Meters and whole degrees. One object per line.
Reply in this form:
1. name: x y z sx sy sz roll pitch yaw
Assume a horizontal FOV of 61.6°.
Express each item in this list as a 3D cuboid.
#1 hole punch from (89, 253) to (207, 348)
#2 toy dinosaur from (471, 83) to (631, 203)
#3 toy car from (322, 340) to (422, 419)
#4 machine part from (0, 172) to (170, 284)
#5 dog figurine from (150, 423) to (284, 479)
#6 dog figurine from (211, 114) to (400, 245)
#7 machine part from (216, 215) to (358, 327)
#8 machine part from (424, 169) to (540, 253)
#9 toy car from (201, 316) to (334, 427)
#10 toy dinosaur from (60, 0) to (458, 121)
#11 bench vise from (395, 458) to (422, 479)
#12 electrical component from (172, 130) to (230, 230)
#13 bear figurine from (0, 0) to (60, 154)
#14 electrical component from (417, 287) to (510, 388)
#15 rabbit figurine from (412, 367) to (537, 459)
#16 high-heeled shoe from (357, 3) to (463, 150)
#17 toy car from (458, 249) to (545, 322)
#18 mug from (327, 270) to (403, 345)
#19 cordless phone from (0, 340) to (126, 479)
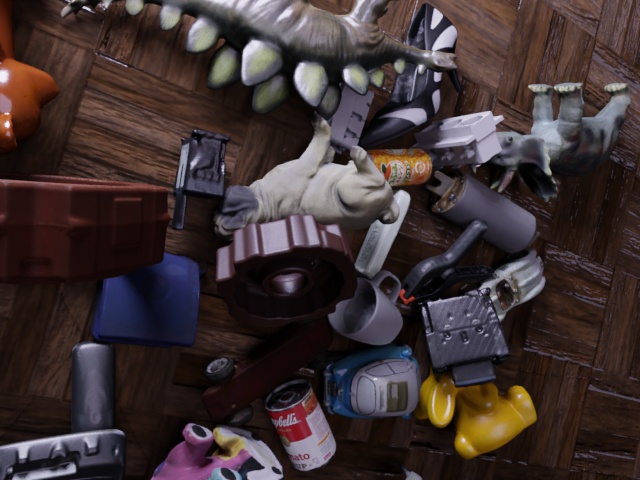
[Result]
1. hole punch: -0.199 0.068 0.623 0.142 0.092 0.115 11 82 -25
2. toy dinosaur: 0.437 -0.172 0.926 0.405 0.131 0.192 -9 109 -31
3. toy car: 0.088 0.205 0.768 0.161 0.103 0.109 1 91 -29
4. machine part: -0.264 -0.017 0.505 0.202 0.201 0.087 8 97 17
5. dog figurine: -0.165 0.334 0.642 0.219 0.109 0.191 -51 144 2
6. dog figurine: -0.019 -0.032 0.667 0.190 0.172 0.121 -46 155 -7
7. machine part: -0.040 0.040 0.652 0.179 0.179 0.056 11 48 -27
8. machine part: 0.262 -0.043 0.859 0.243 0.079 0.079 25 81 -27
9. toy car: -0.067 0.163 0.714 0.202 0.053 0.089 -30 116 -27
10. toy dinosaur: -0.053 -0.260 0.656 0.471 0.105 0.198 13 80 -9
11. bench vise: 0.088 0.447 0.768 0.223 0.129 0.240 37 83 -22
12. electrical component: -0.147 -0.069 0.650 0.048 0.075 0.119 7 85 -27
13. bear figurine: -0.310 -0.192 0.539 0.132 0.120 0.195 -26 105 -28
14. electrical component: 0.213 0.147 0.794 0.115 0.058 0.134 -15 65 9
15. rabbit figurine: 0.224 0.240 0.849 0.162 0.122 0.173 -23 89 -15
16. high-heeled shoe: 0.119 -0.239 0.778 0.249 0.086 0.145 -37 105 -26
17. toy car: 0.306 0.084 0.898 0.202 0.056 0.073 -29 105 -22
18. mug: 0.077 0.098 0.765 0.109 0.081 0.107 -58 139 -6
19. cordless phone: -0.292 0.208 0.598 0.146 0.089 0.184 1 81 -28
